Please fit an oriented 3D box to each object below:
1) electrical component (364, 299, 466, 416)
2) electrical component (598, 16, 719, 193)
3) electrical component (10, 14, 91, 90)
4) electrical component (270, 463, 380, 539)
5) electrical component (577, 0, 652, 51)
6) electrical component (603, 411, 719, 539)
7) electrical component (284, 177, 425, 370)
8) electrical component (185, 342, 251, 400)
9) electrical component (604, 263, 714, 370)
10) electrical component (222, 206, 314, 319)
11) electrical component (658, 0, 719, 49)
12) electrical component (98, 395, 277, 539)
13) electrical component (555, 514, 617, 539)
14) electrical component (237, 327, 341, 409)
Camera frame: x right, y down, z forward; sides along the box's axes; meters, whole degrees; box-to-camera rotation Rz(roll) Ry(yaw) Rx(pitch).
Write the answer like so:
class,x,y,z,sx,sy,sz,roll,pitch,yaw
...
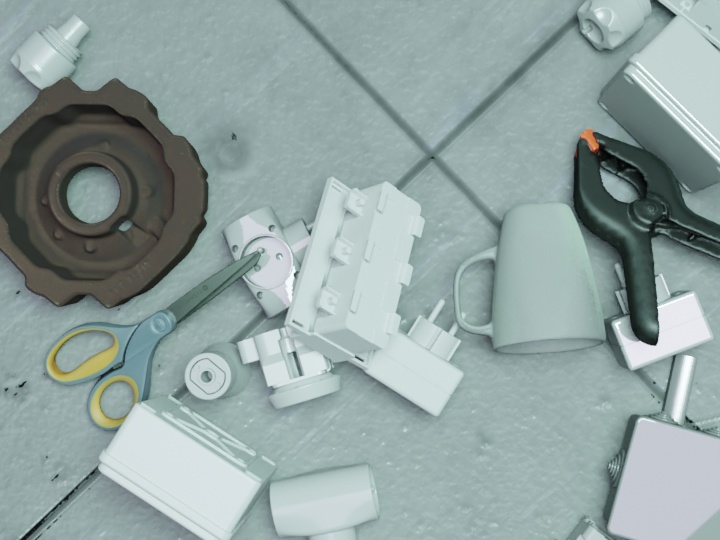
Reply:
class,x,y,z,sx,sy,sz,roll,pitch,yaw
electrical component,0.051,0.060,0.816,0.066,0.047,0.076,32,91,4
electrical component,0.237,-0.116,0.777,0.056,0.108,0.108,-44,87,-1
electrical component,-0.238,-0.172,0.841,0.043,0.043,0.062,43,90,3
electrical component,-0.023,0.193,0.820,0.077,0.043,0.079,-12,89,4
electrical component,0.199,-0.198,0.814,0.062,0.043,0.043,-38,87,-11
electrical component,0.232,0.158,0.790,0.100,0.048,0.099,15,90,6
electrical component,0.000,0.000,0.784,0.079,0.063,0.121,32,60,-33
electrical component,-0.110,0.078,0.817,0.044,0.065,0.044,0,89,4
electrical component,0.215,0.027,0.806,0.066,0.047,0.076,-21,88,3
electrical component,-0.054,-0.014,0.825,0.079,0.044,0.077,-29,87,2
electrical component,0.235,-0.265,0.787,0.186,0.060,0.105,39,72,4
electrical component,-0.124,0.145,0.795,0.109,0.108,0.056,32,88,4
electrical component,0.171,0.223,0.808,0.081,0.042,0.063,36,91,3
electrical component,-0.047,0.071,0.817,0.078,0.058,0.057,-17,85,3
